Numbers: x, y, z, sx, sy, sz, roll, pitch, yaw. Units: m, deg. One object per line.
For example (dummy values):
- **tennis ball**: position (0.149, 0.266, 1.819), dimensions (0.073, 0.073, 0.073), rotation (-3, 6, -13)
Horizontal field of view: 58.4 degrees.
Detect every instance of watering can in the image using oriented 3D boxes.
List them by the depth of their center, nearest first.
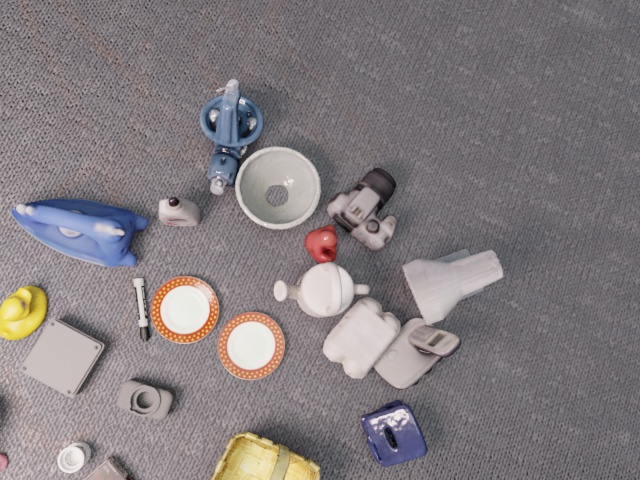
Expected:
- **watering can**: position (0.006, 0.096, 1.069), dimensions (0.173, 0.194, 0.101), rotation (-23, 85, -11)

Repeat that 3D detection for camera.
- **camera**: position (0.107, -0.070, 1.156), dimensions (0.143, 0.100, 0.137), rotation (40, 78, -1)

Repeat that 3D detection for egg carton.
- **egg carton**: position (0.082, 0.191, 1.129), dimensions (0.107, 0.069, 0.150), rotation (40, 78, -1)

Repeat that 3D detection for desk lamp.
- **desk lamp**: position (0.245, 0.077, 1.097), dimensions (0.203, 0.213, 0.118), rotation (-21, 85, -10)

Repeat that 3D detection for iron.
- **iron**: position (-0.458, -0.031, 1.047), dimensions (0.258, 0.141, 0.119), rotation (14, 80, -6)

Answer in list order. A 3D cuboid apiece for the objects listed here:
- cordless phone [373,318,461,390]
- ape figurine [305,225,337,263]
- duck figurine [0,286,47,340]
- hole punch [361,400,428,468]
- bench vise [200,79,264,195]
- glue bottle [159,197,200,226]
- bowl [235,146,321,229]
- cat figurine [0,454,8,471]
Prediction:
- **cordless phone**: position (0.185, 0.218, 1.082), dimensions (0.094, 0.185, 0.148), rotation (45, 78, 1)
- **ape figurine**: position (0.010, 0.004, 1.135), dimensions (0.076, 0.092, 0.078), rotation (28, 79, -3)
- **duck figurine**: position (-0.549, 0.131, 1.038), dimensions (0.077, 0.086, 0.105), rotation (26, 79, -3)
- **hole punch**: position (0.141, 0.376, 1.100), dimensions (0.101, 0.091, 0.109), rotation (-22, 85, -11)
- **bench vise**: position (-0.161, -0.196, 1.074), dimensions (0.121, 0.219, 0.207), rotation (-7, 83, -9)
- **glue bottle**: position (-0.265, -0.057, 1.062), dimensions (0.078, 0.173, 0.037), rotation (-2, 82, -8)
- **bowl**: position (-0.085, -0.098, 1.145), dimensions (0.167, 0.074, 0.167), rotation (1, 81, -8)
- **cat figurine**: position (-0.600, 0.431, 0.970), dimensions (0.067, 0.117, 0.128), rotation (15, 80, -5)
